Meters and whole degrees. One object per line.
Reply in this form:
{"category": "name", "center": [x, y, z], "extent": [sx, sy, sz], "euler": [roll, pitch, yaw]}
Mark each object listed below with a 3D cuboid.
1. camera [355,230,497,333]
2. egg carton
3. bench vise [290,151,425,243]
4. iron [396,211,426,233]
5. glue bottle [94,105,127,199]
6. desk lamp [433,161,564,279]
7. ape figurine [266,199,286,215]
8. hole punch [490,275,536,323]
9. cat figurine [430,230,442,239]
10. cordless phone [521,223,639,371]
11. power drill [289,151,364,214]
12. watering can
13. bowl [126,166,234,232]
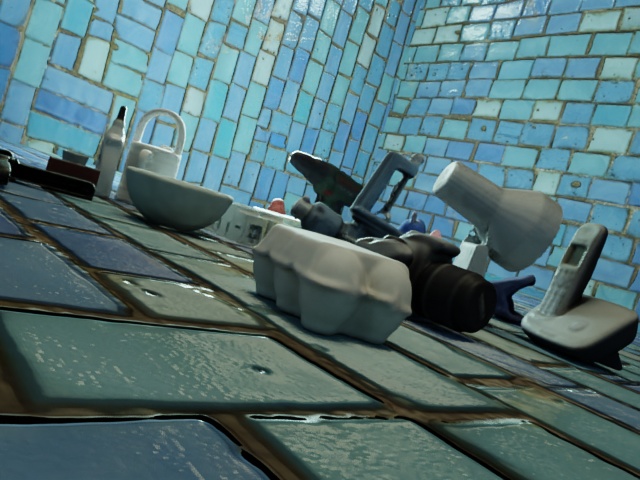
{"category": "camera", "center": [0.122, 0.045, 0.654], "extent": [0.144, 0.101, 0.136], "euler": [14, 4, -41]}
{"category": "egg carton", "center": [0.008, 0.035, 0.494], "extent": [0.107, 0.069, 0.150], "euler": [15, 3, -31]}
{"category": "bench vise", "center": [0.072, -0.042, 0.860], "extent": [0.208, 0.220, 0.121], "euler": [15, 3, -32]}
{"category": "iron", "center": [0.187, 0.018, 1.179], "extent": [0.118, 0.141, 0.259], "euler": [17, 3, 14]}
{"category": "glue bottle", "center": [-0.384, -0.164, 1.055], "extent": [0.037, 0.173, 0.078], "euler": [15, 3, -27]}
{"category": "desk lamp", "center": [0.219, 0.007, 0.822], "extent": [0.203, 0.213, 0.118], "euler": [16, 3, -9]}
{"category": "ape figurine", "center": [-0.105, -0.052, 1.339], "extent": [0.078, 0.092, 0.075], "euler": [15, 3, -37]}
{"category": "hole punch", "center": [0.329, 0.094, 1.032], "extent": [0.100, 0.091, 0.109], "euler": [18, 3, 25]}
{"category": "cat figurine", "center": [0.198, 0.044, 0.966], "extent": [0.128, 0.118, 0.067], "euler": [16, 3, -21]}
{"category": "cordless phone", "center": [0.359, 0.067, 0.765], "extent": [0.094, 0.185, 0.147], "euler": [16, 3, -18]}
{"category": "power drill", "center": [0.006, -0.080, 1.348], "extent": [0.230, 0.208, 0.075], "euler": [15, 3, -29]}
{"category": "watering can", "center": [-0.324, -0.160, 1.116], "extent": [0.101, 0.194, 0.172], "euler": [15, 3, -27]}
{"category": "bowl", "center": [-0.222, -0.056, 0.880], "extent": [0.167, 0.075, 0.167], "euler": [17, 3, -1]}
